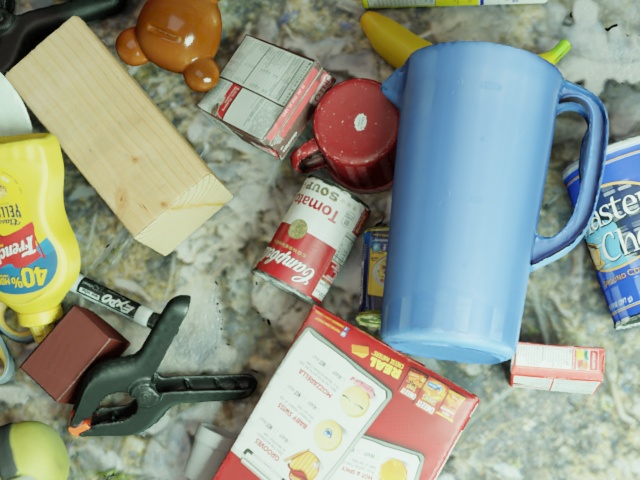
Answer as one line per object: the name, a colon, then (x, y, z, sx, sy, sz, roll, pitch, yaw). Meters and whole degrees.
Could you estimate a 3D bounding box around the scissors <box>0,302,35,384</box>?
scissors: (-0.336, 0.043, 1.033, 0.096, 0.016, 0.202, -31, 75, 1)

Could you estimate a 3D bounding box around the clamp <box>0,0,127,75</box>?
clamp: (-0.304, -0.215, 1.068, 0.165, 0.036, 0.210, 32, 82, 15)

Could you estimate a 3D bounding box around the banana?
banana: (0.127, -0.165, 0.986, 0.198, 0.037, 0.069, 12, 63, 11)

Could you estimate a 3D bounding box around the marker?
marker: (-0.186, 0.061, 1.001, 0.121, 0.020, 0.020, 24, 84, 14)

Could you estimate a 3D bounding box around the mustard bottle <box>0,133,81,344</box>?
mustard bottle: (-0.269, 0.002, 0.973, 0.096, 0.058, 0.191, -4, 104, 15)

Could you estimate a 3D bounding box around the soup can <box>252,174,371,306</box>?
soup can: (-0.006, 0.001, 0.958, 0.068, 0.068, 0.102, 28, 84, 14)

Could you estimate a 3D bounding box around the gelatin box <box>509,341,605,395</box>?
gelatin box: (0.196, 0.106, 0.890, 0.073, 0.089, 0.030, 4, 76, 11)

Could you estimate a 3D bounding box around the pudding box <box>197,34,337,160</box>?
pudding box: (-0.051, -0.134, 0.984, 0.114, 0.039, 0.090, 31, 84, 43)

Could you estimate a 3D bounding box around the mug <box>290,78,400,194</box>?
mug: (0.028, -0.092, 0.963, 0.117, 0.081, 0.093, -20, 76, 5)

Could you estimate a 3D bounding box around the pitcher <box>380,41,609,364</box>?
pitcher: (0.128, -0.026, 0.858, 0.144, 0.149, 0.243, 17, 76, -32)

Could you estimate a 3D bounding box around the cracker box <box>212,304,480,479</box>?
cracker box: (0.015, 0.188, 0.915, 0.164, 0.072, 0.213, 29, 86, 15)

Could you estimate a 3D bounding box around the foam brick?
foam brick: (-0.225, 0.106, 0.982, 0.051, 0.053, 0.078, 40, 87, 15)

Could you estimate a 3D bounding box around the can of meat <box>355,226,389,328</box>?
can of meat: (0.085, 0.034, 0.941, 0.102, 0.057, 0.084, 2, 77, 9)

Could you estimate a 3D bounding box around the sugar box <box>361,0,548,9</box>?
sugar box: (0.127, -0.268, 1.001, 0.176, 0.048, 0.093, 1, 79, 6)

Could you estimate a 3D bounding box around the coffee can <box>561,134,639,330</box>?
coffee can: (0.273, -0.007, 0.892, 0.103, 0.102, 0.140, -17, 77, 6)

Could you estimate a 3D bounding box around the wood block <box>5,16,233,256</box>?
wood block: (-0.186, -0.097, 0.997, 0.090, 0.090, 0.206, -41, 75, 0)

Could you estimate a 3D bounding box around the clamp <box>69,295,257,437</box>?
clamp: (-0.145, 0.133, 0.959, 0.172, 0.039, 0.120, -36, 110, 17)
